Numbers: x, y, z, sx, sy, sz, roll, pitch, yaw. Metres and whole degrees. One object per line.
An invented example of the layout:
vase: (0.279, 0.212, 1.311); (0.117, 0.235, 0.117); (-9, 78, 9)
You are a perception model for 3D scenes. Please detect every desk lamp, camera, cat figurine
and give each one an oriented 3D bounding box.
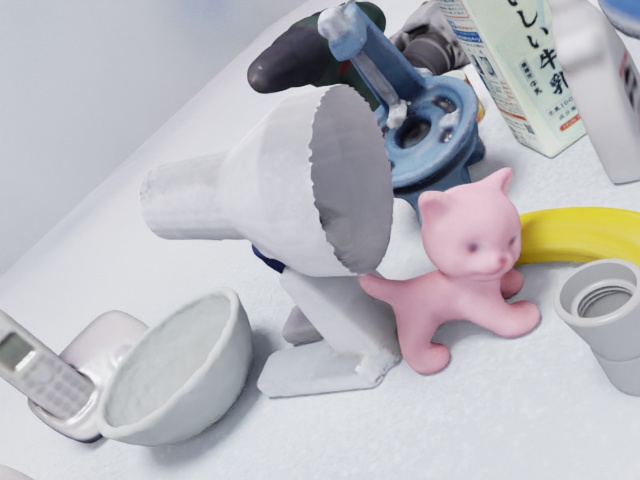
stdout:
desk lamp: (-0.018, 0.011, 0.420); (0.202, 0.214, 0.118); (-20, 31, 37)
camera: (0.143, -0.268, 0.817); (0.142, 0.101, 0.137); (-3, 42, 53)
cat figurine: (0.087, 0.014, 0.384); (0.127, 0.118, 0.067); (-31, 25, 19)

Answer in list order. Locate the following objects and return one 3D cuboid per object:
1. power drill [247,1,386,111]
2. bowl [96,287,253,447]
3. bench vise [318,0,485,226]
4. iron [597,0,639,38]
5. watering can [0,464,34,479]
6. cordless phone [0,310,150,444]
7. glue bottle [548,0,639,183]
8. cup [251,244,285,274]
power drill: (0.037, -0.171, 0.666); (0.075, 0.209, 0.230); (-14, 34, 44)
bowl: (-0.120, 0.127, 0.534); (0.167, 0.075, 0.167); (-31, 25, 17)
bench vise: (0.067, -0.123, 0.525); (0.121, 0.220, 0.207); (-34, 24, 11)
iron: (0.323, -0.299, 0.563); (0.118, 0.142, 0.258); (-25, 28, 29)
watering can: (-0.154, 0.196, 0.313); (0.172, 0.194, 0.101); (-25, 28, 29)
cordless phone: (-0.282, 0.121, 0.641); (0.093, 0.185, 0.148); (-9, 38, 48)
glue bottle: (0.194, -0.127, 0.407); (0.037, 0.173, 0.078); (-16, 33, 41)
cup: (0.005, 0.002, 0.549); (0.118, 0.095, 0.091); (-48, 25, -18)
